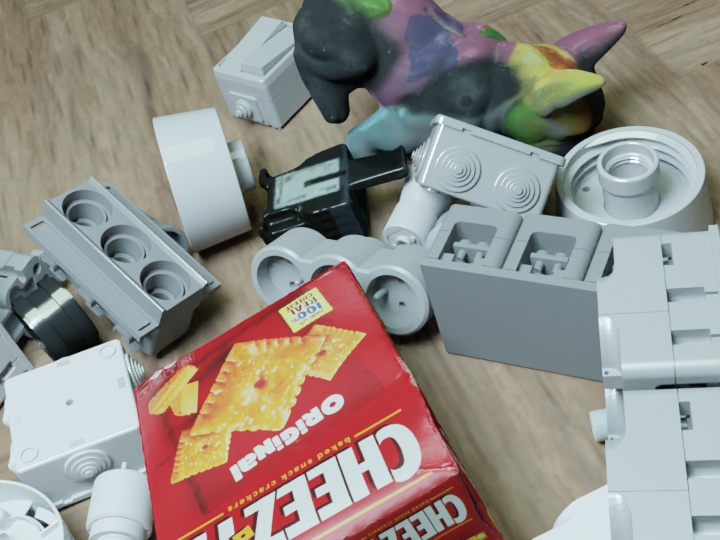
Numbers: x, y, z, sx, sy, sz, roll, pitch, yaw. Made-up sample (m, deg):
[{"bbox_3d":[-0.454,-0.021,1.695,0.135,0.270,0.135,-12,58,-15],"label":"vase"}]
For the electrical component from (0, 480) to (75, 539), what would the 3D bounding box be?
[{"bbox_3d":[-0.224,0.179,0.654,0.099,0.064,0.099,-10,46,10],"label":"electrical component"}]

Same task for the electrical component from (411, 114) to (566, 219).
[{"bbox_3d":[0.084,-0.067,0.731,0.100,0.099,0.048,19,96,-1],"label":"electrical component"}]

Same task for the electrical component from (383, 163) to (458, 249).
[{"bbox_3d":[0.043,-0.042,0.789,0.044,0.044,0.065,10,54,27],"label":"electrical component"}]

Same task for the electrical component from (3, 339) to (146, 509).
[{"bbox_3d":[-0.188,0.102,0.724,0.100,0.048,0.099,-20,46,-6],"label":"electrical component"}]

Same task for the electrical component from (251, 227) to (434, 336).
[{"bbox_3d":[0.000,0.000,0.758,0.138,0.052,0.074,10,27,26],"label":"electrical component"}]

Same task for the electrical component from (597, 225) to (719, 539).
[{"bbox_3d":[0.149,0.083,0.515,0.060,0.105,0.186,-4,46,13],"label":"electrical component"}]

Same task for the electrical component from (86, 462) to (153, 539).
[{"bbox_3d":[-0.149,0.160,0.664,0.040,0.040,0.078,-10,46,10],"label":"electrical component"}]

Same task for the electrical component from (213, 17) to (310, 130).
[{"bbox_3d":[-0.081,-0.172,0.941,0.062,0.061,0.096,20,57,33],"label":"electrical component"}]

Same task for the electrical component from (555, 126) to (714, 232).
[{"bbox_3d":[0.185,-0.053,0.736,0.108,0.060,0.108,-10,46,10],"label":"electrical component"}]

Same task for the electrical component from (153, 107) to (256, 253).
[{"bbox_3d":[-0.115,-0.073,0.830,0.060,0.108,0.108,-17,44,-6],"label":"electrical component"}]

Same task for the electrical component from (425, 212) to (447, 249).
[{"bbox_3d":[0.074,-0.025,0.763,0.048,0.048,0.062,-4,28,16],"label":"electrical component"}]

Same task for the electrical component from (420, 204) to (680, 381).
[{"bbox_3d":[0.125,0.014,0.673,0.150,0.089,0.061,9,52,26],"label":"electrical component"}]

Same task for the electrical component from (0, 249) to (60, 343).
[{"bbox_3d":[-0.275,0.017,0.831,0.057,0.058,0.078,9,51,22],"label":"electrical component"}]

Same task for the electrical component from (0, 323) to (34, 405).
[{"bbox_3d":[-0.326,0.024,0.750,0.105,0.186,0.060,11,52,27],"label":"electrical component"}]

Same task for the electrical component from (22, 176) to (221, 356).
[{"bbox_3d":[-0.173,-0.001,0.777,0.121,0.063,0.079,41,48,15],"label":"electrical component"}]

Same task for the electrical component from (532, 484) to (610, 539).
[{"bbox_3d":[0.138,0.151,0.566,0.089,0.050,0.055,-24,45,-6],"label":"electrical component"}]

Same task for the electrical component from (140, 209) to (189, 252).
[{"bbox_3d":[-0.170,-0.025,0.847,0.044,0.044,0.065,-40,43,-19],"label":"electrical component"}]
